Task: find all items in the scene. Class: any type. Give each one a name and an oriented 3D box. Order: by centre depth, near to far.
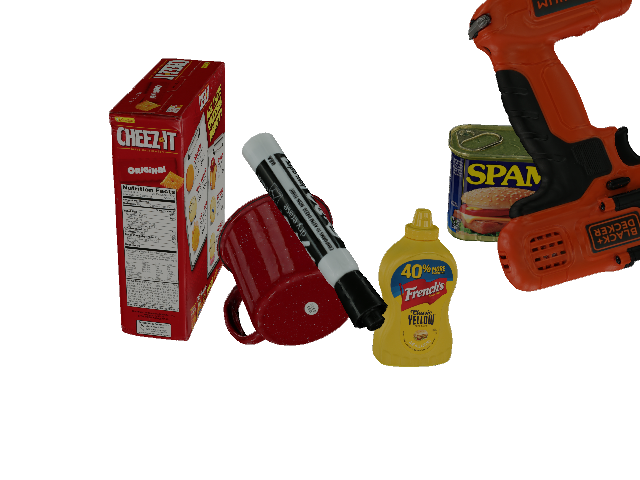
[{"bbox_3d":[-0.003,-0.005,0.531,0.020,0.121,0.020,-26,-27,-15],"label":"marker"},{"bbox_3d":[0.183,-0.076,0.667,0.184,0.187,0.057,-16,-2,-4],"label":"power drill"},{"bbox_3d":[-0.030,0.031,0.797,0.117,0.081,0.093,-43,-44,19],"label":"mug"},{"bbox_3d":[0.156,-0.046,0.890,0.102,0.084,0.057,3,31,6],"label":"can of meat"},{"bbox_3d":[-0.136,-0.041,0.978,0.072,0.214,0.164,5,26,6],"label":"cracker box"},{"bbox_3d":[0.118,0.056,1.297,0.096,0.192,0.058,0,14,-13],"label":"mustard bottle"}]
